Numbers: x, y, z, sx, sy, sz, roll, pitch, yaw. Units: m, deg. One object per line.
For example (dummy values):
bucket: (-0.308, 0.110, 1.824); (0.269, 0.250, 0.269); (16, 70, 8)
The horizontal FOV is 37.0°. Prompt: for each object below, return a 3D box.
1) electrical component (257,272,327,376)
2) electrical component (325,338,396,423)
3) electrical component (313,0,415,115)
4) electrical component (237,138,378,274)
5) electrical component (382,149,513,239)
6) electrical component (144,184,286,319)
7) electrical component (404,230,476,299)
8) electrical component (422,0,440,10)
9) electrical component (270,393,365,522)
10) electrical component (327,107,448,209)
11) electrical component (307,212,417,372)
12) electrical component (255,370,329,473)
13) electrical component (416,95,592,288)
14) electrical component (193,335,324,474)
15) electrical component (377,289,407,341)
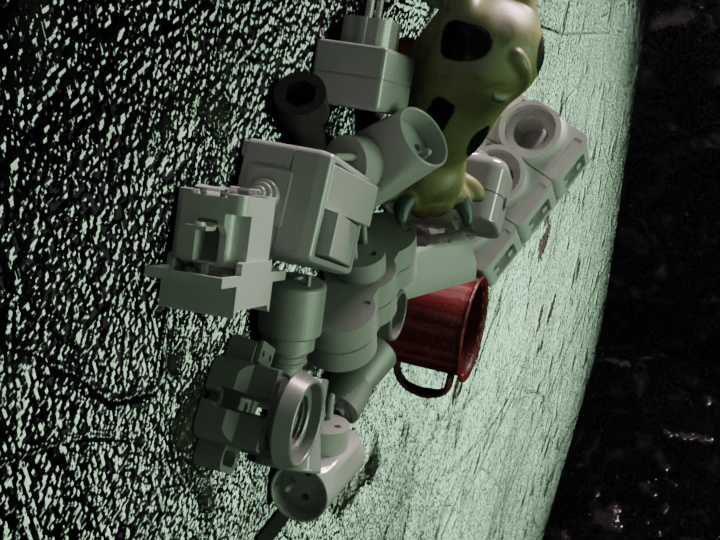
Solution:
electrical component: (-0.044, 0.037, 0.664); (0.040, 0.040, 0.078); (-33, 133, -67)
electrical component: (-0.005, 0.084, 0.822); (0.044, 0.044, 0.065); (83, 30, -46)
electrical component: (0.005, -0.141, 0.689); (0.066, 0.047, 0.076); (-15, 115, -71)
electrical component: (-0.033, -0.035, 0.615); (0.096, 0.061, 0.061); (20, 82, -73)
electrical component: (0.072, -0.067, 0.871); (0.053, 0.095, 0.059); (50, 54, -68)
electrical component: (-0.070, -0.011, 0.547); (0.081, 0.042, 0.063); (-8, 107, -73)
electrical component: (0.044, -0.006, 0.875); (0.079, 0.077, 0.043); (-147, -136, -69)
electrical component: (0.074, -0.223, 0.762); (0.060, 0.108, 0.108); (-65, 160, -19)
electrical component: (-0.028, 0.127, 0.768); (0.077, 0.044, 0.079); (-35, 134, -66)
electrical component: (0.003, -0.068, 0.690); (0.079, 0.077, 0.043); (-6, 71, -49)
electrical component: (0.000, 0.000, 0.759); (0.138, 0.052, 0.073); (-59, 155, -45)
electrical component: (-0.042, 0.099, 0.711); (0.044, 0.044, 0.065); (35, 63, -72)
electrical component: (0.123, -0.075, 0.954); (0.150, 0.089, 0.061); (-52, 159, -4)
electrical component: (-0.056, 0.082, 0.626); (0.058, 0.057, 0.078); (53, 51, -68)
electrical component: (0.008, 0.030, 0.815); (0.040, 0.046, 0.040); (12, 90, -73)
